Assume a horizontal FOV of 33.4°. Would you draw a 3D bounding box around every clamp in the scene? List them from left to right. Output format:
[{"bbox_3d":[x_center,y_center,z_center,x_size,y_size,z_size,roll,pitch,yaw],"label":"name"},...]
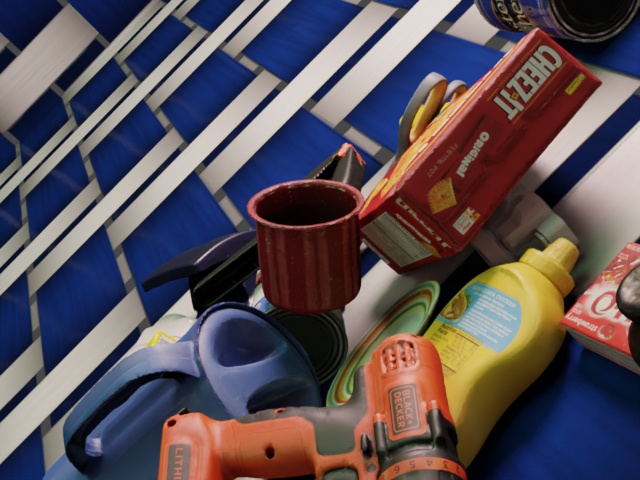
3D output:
[{"bbox_3d":[-0.028,-0.010,1.013,0.165,0.036,0.209,-11,37,46],"label":"clamp"}]

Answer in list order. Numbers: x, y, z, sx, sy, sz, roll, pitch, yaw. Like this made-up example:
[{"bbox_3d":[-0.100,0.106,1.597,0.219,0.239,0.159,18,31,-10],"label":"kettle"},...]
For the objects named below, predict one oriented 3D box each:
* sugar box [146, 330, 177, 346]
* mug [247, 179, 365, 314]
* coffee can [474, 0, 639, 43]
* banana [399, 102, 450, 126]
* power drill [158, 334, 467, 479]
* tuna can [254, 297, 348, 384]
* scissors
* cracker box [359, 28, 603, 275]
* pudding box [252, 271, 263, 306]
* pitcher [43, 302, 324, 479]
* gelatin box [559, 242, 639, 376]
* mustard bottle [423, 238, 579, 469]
[{"bbox_3d":[-0.188,0.169,1.022,0.177,0.048,0.093,-44,20,40],"label":"sugar box"},{"bbox_3d":[-0.006,0.001,0.864,0.093,0.081,0.117,3,27,14],"label":"mug"},{"bbox_3d":[0.219,-0.241,0.997,0.103,0.102,0.140,-47,24,-3],"label":"coffee can"},{"bbox_3d":[0.134,-0.124,1.029,0.198,0.037,0.069,-2,50,57],"label":"banana"},{"bbox_3d":[-0.004,0.152,0.645,0.188,0.057,0.184,-14,42,11],"label":"power drill"},{"bbox_3d":[-0.020,0.082,0.895,0.086,0.086,0.034,-38,23,16],"label":"tuna can"},{"bbox_3d":[0.084,-0.072,0.989,0.096,0.016,0.202,-27,-32,-43],"label":"scissors"},{"bbox_3d":[0.111,-0.062,0.843,0.164,0.072,0.214,-49,1,-9],"label":"cracker box"},{"bbox_3d":[-0.019,0.041,1.015,0.090,0.039,0.113,-32,29,22],"label":"pudding box"},{"bbox_3d":[-0.125,0.164,0.851,0.243,0.149,0.144,-41,4,27],"label":"pitcher"},{"bbox_3d":[0.204,0.044,0.666,0.073,0.030,0.089,-48,24,-5],"label":"gelatin box"},{"bbox_3d":[0.111,0.075,0.730,0.191,0.058,0.096,-49,27,-7],"label":"mustard bottle"}]
